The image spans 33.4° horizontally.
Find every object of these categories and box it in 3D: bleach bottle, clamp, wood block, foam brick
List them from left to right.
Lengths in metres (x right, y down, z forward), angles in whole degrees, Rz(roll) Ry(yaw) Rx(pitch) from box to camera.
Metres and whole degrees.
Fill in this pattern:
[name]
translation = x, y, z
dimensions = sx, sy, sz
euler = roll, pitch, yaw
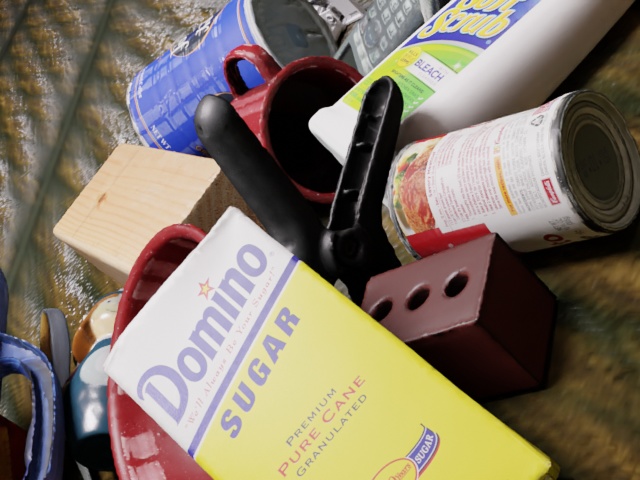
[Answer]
[wood block]
translation = -0.098, -0.002, 0.730
dimensions = 0.090, 0.090, 0.206
euler = -54, 28, -10
[clamp]
translation = -0.003, 0.001, 0.524
dimensions = 0.039, 0.120, 0.171
euler = -15, 79, 61
[foam brick]
translation = 0.059, 0.040, 0.484
dimensions = 0.078, 0.051, 0.053
euler = -23, 36, 40
[bleach bottle]
translation = 0.112, -0.124, 0.612
dimensions = 0.251, 0.068, 0.103
euler = -45, 33, 1

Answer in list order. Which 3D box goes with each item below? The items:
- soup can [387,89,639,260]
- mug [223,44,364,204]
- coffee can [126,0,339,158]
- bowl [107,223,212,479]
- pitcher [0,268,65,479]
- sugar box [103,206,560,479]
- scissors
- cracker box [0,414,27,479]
[soup can]
translation = 0.091, -0.027, 0.508
dimensions = 0.102, 0.068, 0.068
euler = -15, 41, 46
[mug]
translation = -0.023, -0.076, 0.695
dimensions = 0.093, 0.117, 0.082
euler = -47, 19, -25
[coffee can]
translation = -0.067, -0.123, 0.829
dimensions = 0.141, 0.102, 0.102
euler = -30, 32, 32
[bowl]
translation = -0.059, 0.074, 0.569
dimensions = 0.162, 0.055, 0.162
euler = -17, 70, 56
[pitcher]
translation = -0.251, 0.104, 0.667
dimensions = 0.145, 0.149, 0.243
euler = -49, 30, 28
[sugar box]
translation = -0.001, 0.072, 0.435
dimensions = 0.176, 0.048, 0.093
euler = 37, 86, 25
[scissors]
translation = -0.174, 0.107, 0.736
dimensions = 0.202, 0.016, 0.096
euler = 18, 105, 62
[cracker box]
translation = -0.298, 0.231, 0.736
dimensions = 0.164, 0.072, 0.213
euler = -25, 35, 37
